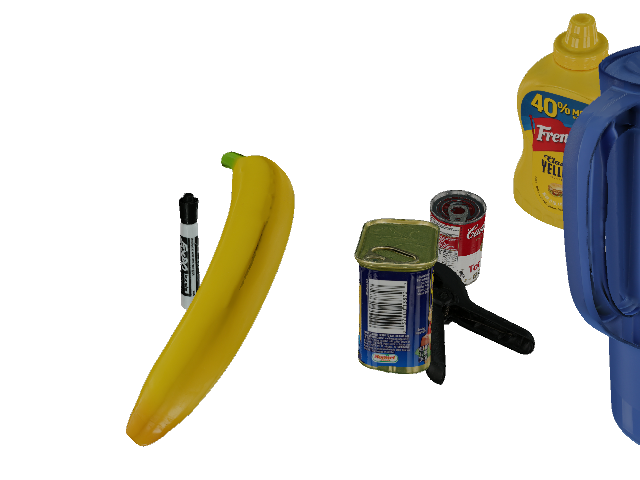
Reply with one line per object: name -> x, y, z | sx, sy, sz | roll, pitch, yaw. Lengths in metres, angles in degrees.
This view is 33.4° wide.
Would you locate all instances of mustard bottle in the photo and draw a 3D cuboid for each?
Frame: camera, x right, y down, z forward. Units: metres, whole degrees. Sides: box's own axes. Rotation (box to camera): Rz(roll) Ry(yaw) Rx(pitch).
mustard bottle -> 0.206, -0.096, 0.861 | 0.096, 0.191, 0.058 | 23, 51, 30

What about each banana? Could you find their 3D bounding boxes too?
banana -> -0.053, 0.022, 0.597 | 0.037, 0.197, 0.070 | 33, -35, -23

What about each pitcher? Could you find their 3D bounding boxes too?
pitcher -> 0.223, 0.009, 0.633 | 0.149, 0.243, 0.144 | 2, 22, 16

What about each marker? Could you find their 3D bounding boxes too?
marker -> -0.128, 0.011, 1.044 | 0.020, 0.121, 0.020 | 2, 25, -1

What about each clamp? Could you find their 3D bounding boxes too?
clamp -> 0.131, 0.068, 1.060 | 0.120, 0.039, 0.171 | -4, 44, -24

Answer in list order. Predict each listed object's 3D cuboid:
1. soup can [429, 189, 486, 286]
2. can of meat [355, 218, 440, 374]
soup can -> 0.166, -0.001, 1.312 | 0.068, 0.102, 0.068 | -1, 37, 0
can of meat -> 0.056, 0.039, 0.774 | 0.057, 0.084, 0.102 | 3, 18, 7
